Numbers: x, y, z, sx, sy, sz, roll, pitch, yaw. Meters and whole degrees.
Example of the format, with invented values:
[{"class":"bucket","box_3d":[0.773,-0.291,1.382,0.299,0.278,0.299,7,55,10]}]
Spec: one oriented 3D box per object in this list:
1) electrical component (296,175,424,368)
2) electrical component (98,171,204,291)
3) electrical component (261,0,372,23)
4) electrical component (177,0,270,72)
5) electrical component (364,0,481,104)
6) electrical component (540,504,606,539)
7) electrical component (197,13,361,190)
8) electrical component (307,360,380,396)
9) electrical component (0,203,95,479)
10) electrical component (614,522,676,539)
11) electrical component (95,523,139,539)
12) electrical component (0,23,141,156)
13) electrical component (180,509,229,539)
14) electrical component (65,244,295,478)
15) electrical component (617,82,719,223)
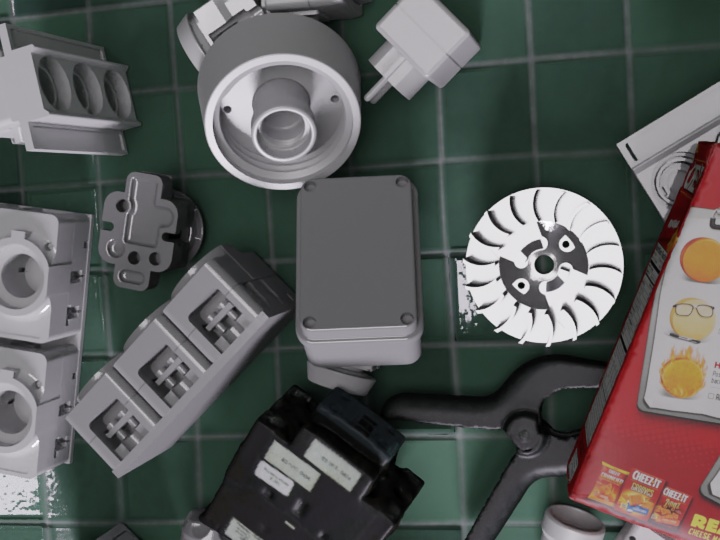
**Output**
[{"class":"electrical component","box_3d":[0.000,0.000,0.685,0.078,0.057,0.113,-3,65,3]},{"class":"electrical component","box_3d":[-0.142,-0.028,0.743,0.058,0.057,0.078,10,96,12]},{"class":"electrical component","box_3d":[-0.028,-0.201,0.702,0.061,0.062,0.096,-2,94,13]},{"class":"electrical component","box_3d":[-0.084,-0.157,0.720,0.057,0.058,0.078,-31,94,12]},{"class":"electrical component","box_3d":[0.032,-0.136,0.691,0.076,0.066,0.047,-45,84,11]},{"class":"electrical component","box_3d":[0.135,0.183,0.704,0.040,0.040,0.046,17,103,11]},{"class":"electrical component","box_3d":[-0.050,-0.102,0.688,0.108,0.060,0.108,-4,128,-5]},{"class":"electrical component","box_3d":[-0.008,0.052,0.725,0.066,0.048,0.055,16,90,11]},{"class":"electrical component","box_3d":[-0.261,0.047,0.774,0.105,0.060,0.186,8,96,12]},{"class":"electrical component","box_3d":[0.214,0.169,0.682,0.079,0.043,0.077,33,100,9]},{"class":"electrical component","box_3d":[-0.173,0.226,0.766,0.096,0.062,0.061,43,102,7]},{"class":"electrical component","box_3d":[-0.207,-0.114,0.719,0.063,0.121,0.078,-12,91,16]},{"class":"electrical component","box_3d":[-0.108,0.203,0.759,0.043,0.043,0.062,13,98,12]},{"class":"electrical component","box_3d":[-0.119,0.058,0.727,0.062,0.089,0.150,45,102,6]},{"class":"electrical component","box_3d":[0.230,-0.075,0.652,0.121,0.063,0.078,-32,87,13]}]
